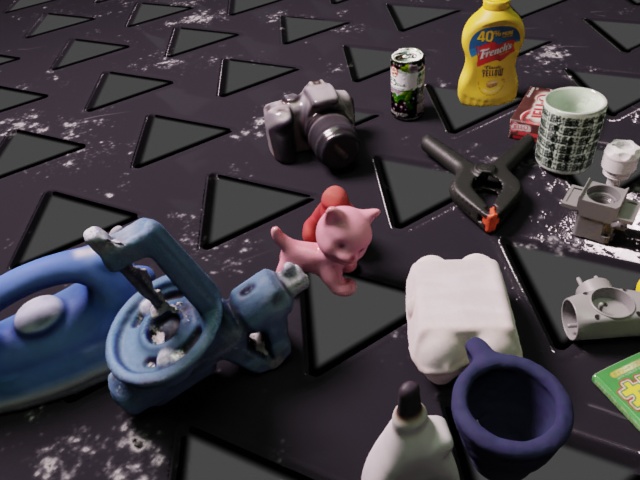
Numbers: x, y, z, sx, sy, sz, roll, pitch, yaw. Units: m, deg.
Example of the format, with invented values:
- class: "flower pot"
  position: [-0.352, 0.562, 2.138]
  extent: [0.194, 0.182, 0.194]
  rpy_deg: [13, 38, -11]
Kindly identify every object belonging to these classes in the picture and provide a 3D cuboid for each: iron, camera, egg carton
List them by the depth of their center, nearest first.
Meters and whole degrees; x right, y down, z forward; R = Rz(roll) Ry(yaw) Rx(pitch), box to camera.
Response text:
- class: "iron"
  position: [-0.292, 0.081, 0.583]
  extent: [0.259, 0.142, 0.118]
  rpy_deg: [-24, 44, -19]
- class: "egg carton"
  position: [0.141, 0.076, 0.586]
  extent: [0.107, 0.069, 0.150]
  rpy_deg: [-3, 41, 5]
- class: "camera"
  position: [-0.005, -0.171, 0.865]
  extent: [0.143, 0.101, 0.136]
  rpy_deg: [-15, 42, -9]

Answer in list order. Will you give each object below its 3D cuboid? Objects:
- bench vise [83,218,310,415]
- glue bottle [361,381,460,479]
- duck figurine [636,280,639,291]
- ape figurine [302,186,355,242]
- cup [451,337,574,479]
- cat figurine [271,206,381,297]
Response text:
- class: "bench vise"
  position: [-0.120, 0.048, 0.538]
  extent: [0.208, 0.220, 0.121]
  rpy_deg: [-35, 48, -28]
- class: "glue bottle"
  position: [0.067, 0.158, 0.423]
  extent: [0.078, 0.173, 0.037]
  rpy_deg: [-11, 41, -4]
- class: "duck figurine"
  position: [0.389, 0.038, 0.585]
  extent: [0.104, 0.086, 0.077]
  rpy_deg: [9, 43, 18]
- class: "ape figurine"
  position: [0.018, -0.025, 0.702]
  extent: [0.077, 0.092, 0.076]
  rpy_deg: [10, 44, 19]
- class: "cup"
  position: [0.149, 0.150, 0.482]
  extent: [0.092, 0.095, 0.117]
  rpy_deg: [-13, 41, -8]
- class: "cat figurine"
  position: [0.006, 0.002, 0.652]
  extent: [0.127, 0.118, 0.067]
  rpy_deg: [-2, 41, 6]
